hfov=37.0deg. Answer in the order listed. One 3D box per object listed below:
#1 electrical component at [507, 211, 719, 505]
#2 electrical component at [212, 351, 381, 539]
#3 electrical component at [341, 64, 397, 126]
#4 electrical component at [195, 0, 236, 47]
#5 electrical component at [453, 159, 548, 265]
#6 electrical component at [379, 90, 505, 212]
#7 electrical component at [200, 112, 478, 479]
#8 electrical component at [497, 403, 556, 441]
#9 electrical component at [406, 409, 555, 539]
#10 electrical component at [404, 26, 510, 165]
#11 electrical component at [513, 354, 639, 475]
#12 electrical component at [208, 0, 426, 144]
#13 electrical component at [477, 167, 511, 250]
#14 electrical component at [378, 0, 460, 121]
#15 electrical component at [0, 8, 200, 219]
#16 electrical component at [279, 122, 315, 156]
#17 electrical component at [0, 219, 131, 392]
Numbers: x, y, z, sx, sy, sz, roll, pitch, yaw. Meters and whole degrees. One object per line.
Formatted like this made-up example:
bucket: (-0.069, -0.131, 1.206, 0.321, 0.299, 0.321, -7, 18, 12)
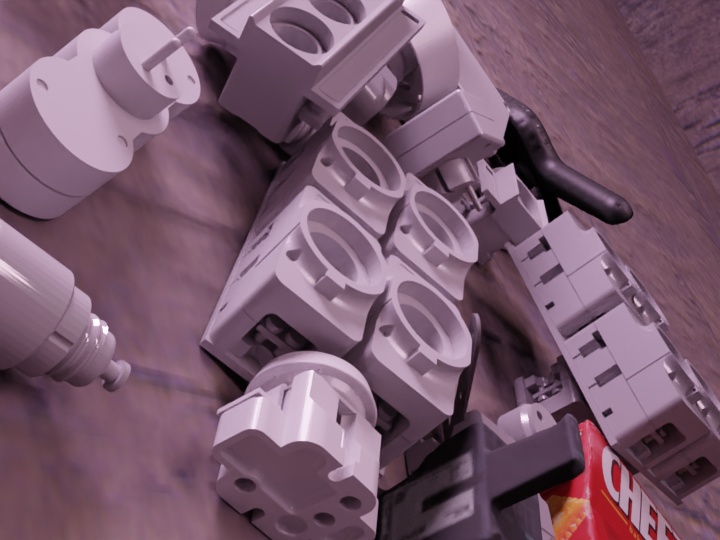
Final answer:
electrical component: (0.183, 0.054, 0.744, 0.105, 0.060, 0.186, 40, 20, -41)
electrical component: (-0.023, 0.071, 0.446, 0.078, 0.058, 0.057, 47, 29, -26)
electrical component: (-0.015, -0.129, 0.707, 0.059, 0.054, 0.095, 48, 25, -24)
electrical component: (-0.067, -0.178, 0.661, 0.074, 0.052, 0.138, 18, 33, 14)
electrical component: (0.106, -0.041, 0.831, 0.081, 0.064, 0.042, 45, 27, -29)
electrical component: (0.059, -0.069, 0.746, 0.047, 0.083, 0.075, 4, 59, -63)
electrical component: (0.000, 0.000, 0.549, 0.105, 0.060, 0.186, 40, 28, -15)
electrical component: (0.087, 0.107, 0.625, 0.045, 0.055, 0.045, 45, 27, -30)
electrical component: (0.064, 0.129, 0.558, 0.056, 0.050, 0.089, 41, 29, -36)
electrical component: (0.071, -0.145, 0.896, 0.108, 0.056, 0.108, 53, 24, -13)
electrical component: (0.154, 0.113, 0.758, 0.089, 0.050, 0.055, 45, 26, -29)
electrical component: (-0.025, -0.125, 0.592, 0.079, 0.063, 0.121, 35, 42, 2)
electrical component: (0.125, -0.055, 0.918, 0.044, 0.044, 0.065, 31, 31, -47)
electrical component: (0.031, -0.160, 0.779, 0.064, 0.099, 0.099, -34, 93, -29)
electrical component: (-0.100, -0.078, 0.451, 0.052, 0.074, 0.138, 52, 24, -15)
electrical component: (-0.036, -0.085, 0.637, 0.061, 0.035, 0.035, 34, 34, -41)
electrical component: (-0.110, 0.016, 0.359, 0.078, 0.040, 0.040, 42, 28, -33)
